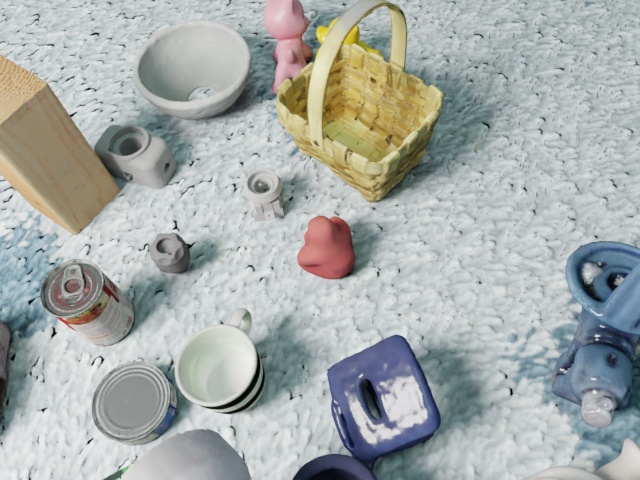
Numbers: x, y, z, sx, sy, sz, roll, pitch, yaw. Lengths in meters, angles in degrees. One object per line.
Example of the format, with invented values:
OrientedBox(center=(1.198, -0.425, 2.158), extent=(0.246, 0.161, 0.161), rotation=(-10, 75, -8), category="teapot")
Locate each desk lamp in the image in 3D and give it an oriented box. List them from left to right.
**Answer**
OrientedBox(center=(-0.060, 0.269, 0.466), extent=(0.202, 0.214, 0.118), rotation=(38, 70, 21), category="desk lamp")

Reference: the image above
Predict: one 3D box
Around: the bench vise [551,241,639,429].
OrientedBox(center=(0.305, 0.071, 0.545), extent=(0.121, 0.220, 0.207), rotation=(3, 62, 6), category="bench vise")

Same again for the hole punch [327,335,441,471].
OrientedBox(center=(0.061, 0.166, 0.583), extent=(0.101, 0.091, 0.108), rotation=(-19, 62, -6), category="hole punch")

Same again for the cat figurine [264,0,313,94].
OrientedBox(center=(-0.046, -0.293, 0.822), extent=(0.067, 0.118, 0.127), rotation=(-6, 61, 1), category="cat figurine")

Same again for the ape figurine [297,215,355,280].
OrientedBox(center=(0.006, 0.002, 0.674), extent=(0.078, 0.092, 0.076), rotation=(-28, 63, -11), category="ape figurine")

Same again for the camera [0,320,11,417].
OrientedBox(center=(-0.429, 0.149, 0.619), extent=(0.137, 0.101, 0.143), rotation=(-7, 61, 0), category="camera")

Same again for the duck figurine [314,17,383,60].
OrientedBox(center=(0.040, -0.280, 0.828), extent=(0.104, 0.086, 0.077), rotation=(16, 64, 12), category="duck figurine")

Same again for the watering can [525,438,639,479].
OrientedBox(center=(0.211, 0.236, 0.477), extent=(0.100, 0.194, 0.173), rotation=(25, 66, 16), category="watering can")

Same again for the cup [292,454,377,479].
OrientedBox(center=(0.008, 0.265, 0.531), extent=(0.091, 0.095, 0.118), rotation=(31, 68, 19), category="cup")

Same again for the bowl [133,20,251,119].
OrientedBox(center=(-0.176, -0.231, 0.822), extent=(0.167, 0.075, 0.167), rotation=(-1, 62, 3), category="bowl")
